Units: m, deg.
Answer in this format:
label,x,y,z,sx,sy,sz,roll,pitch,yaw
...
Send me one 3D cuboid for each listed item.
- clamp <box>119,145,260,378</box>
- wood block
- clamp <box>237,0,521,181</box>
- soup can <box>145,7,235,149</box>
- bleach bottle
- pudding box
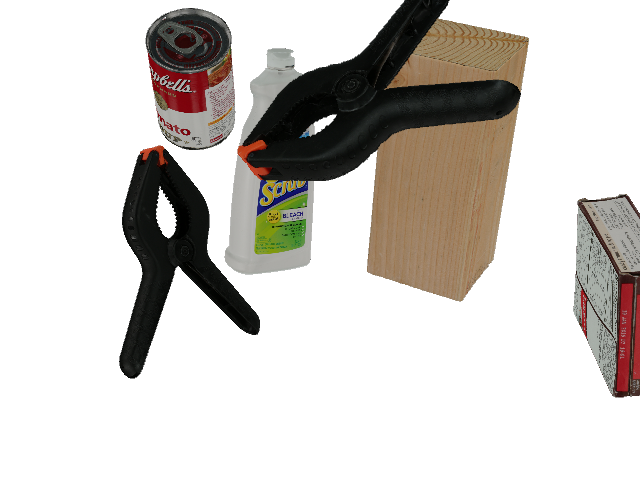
label,x,y,z,sx,sy,sz,roll,pitch,yaw
clamp,-0.131,0.015,1.017,0.036,0.210,0.164,-7,0,44
wood block,0.103,-0.067,0.887,0.091,0.206,0.090,17,33,22
clamp,0.034,-0.081,0.646,0.039,0.171,0.120,49,6,-45
soup can,-0.105,-0.131,0.881,0.068,0.068,0.102,0,-33,-2
bleach bottle,-0.056,-0.091,1.219,0.102,0.251,0.068,-8,21,-26
pudding box,0.194,0.033,0.687,0.039,0.090,0.113,-4,26,0
